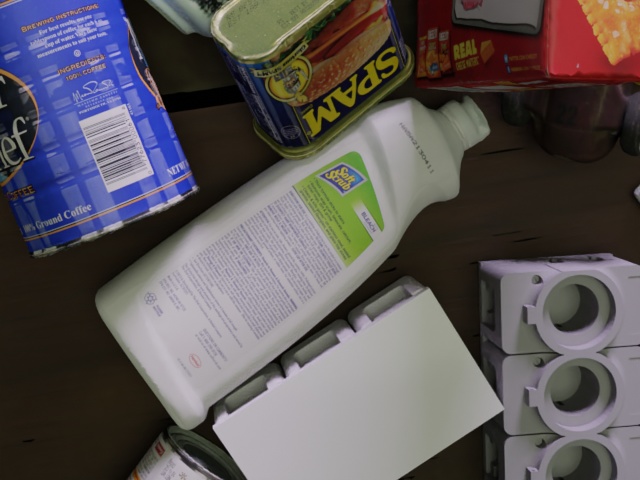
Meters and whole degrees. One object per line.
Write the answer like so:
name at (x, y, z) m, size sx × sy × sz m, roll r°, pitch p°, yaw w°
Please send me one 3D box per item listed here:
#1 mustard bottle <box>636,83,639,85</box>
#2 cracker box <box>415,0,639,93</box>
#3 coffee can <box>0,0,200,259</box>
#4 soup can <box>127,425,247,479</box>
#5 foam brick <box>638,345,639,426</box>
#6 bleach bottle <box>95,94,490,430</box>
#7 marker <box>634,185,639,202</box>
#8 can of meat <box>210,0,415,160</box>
mustard bottle at (0.235, -0.182, 0.644) m, size 0.096 × 0.058 × 0.192 m, roll 22°, pitch 95°, yaw -19°
cracker box at (0.110, -0.184, 0.539) m, size 0.072 × 0.164 × 0.214 m, roll 0°, pitch 96°, yaw -16°
coffee can at (-0.140, -0.074, 0.590) m, size 0.102 × 0.103 × 0.140 m, roll -22°, pitch 99°, yaw -4°
soup can at (-0.095, 0.172, 0.645) m, size 0.068 × 0.068 × 0.102 m, roll 35°, pitch 91°, yaw -10°
foam brick at (0.224, 0.082, 0.678) m, size 0.051 × 0.053 × 0.078 m, roll 0°, pitch 96°, yaw -7°
bleach bottle at (-0.004, 0.001, 0.638) m, size 0.251 × 0.068 × 0.102 m, roll -34°, pitch 101°, yaw -4°
marker at (0.245, 0.011, 0.689) m, size 0.020 × 0.020 × 0.121 m, roll -40°, pitch 100°, yaw -1°
can of meat at (-0.003, -0.110, 0.600) m, size 0.102 × 0.057 × 0.084 m, roll -40°, pitch 143°, yaw -9°
